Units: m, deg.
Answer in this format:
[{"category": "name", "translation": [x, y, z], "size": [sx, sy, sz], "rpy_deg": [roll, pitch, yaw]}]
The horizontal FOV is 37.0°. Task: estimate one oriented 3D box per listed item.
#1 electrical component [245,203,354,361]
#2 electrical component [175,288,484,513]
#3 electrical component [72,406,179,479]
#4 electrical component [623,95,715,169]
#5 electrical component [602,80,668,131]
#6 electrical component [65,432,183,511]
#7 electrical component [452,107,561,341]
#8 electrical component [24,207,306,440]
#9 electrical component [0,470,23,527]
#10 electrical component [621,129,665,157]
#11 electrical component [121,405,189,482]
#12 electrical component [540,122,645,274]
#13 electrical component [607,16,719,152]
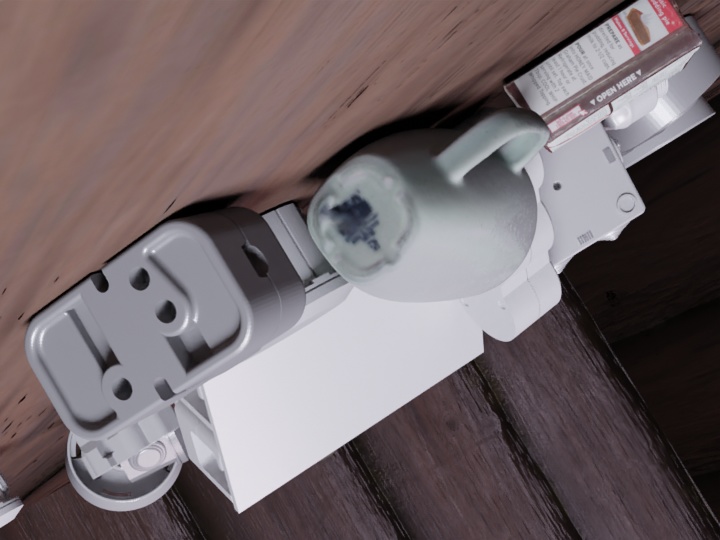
[{"category": "electrical component", "translation": [-0.046, 0.008, 0.512], "size": [0.080, 0.051, 0.080], "rpy_deg": [-31, 177, -2]}, {"category": "electrical component", "translation": [-0.019, 0.039, 0.623], "size": [0.186, 0.105, 0.060], "rpy_deg": [-30, -139, -26]}, {"category": "electrical component", "translation": [-0.171, 0.104, 0.756], "size": [0.078, 0.057, 0.058], "rpy_deg": [-33, 176, 26]}, {"category": "electrical component", "translation": [0.264, -0.141, 0.994], "size": [0.108, 0.060, 0.108], "rpy_deg": [-31, 177, -2]}, {"category": "electrical component", "translation": [0.169, -0.116, 0.663], "size": [0.062, 0.043, 0.043], "rpy_deg": [-32, 177, -9]}, {"category": "electrical component", "translation": [-0.196, 0.149, 0.893], "size": [0.099, 0.099, 0.064], "rpy_deg": [-30, 170, -18]}, {"category": "electrical component", "translation": [0.061, -0.012, 0.578], "size": [0.074, 0.052, 0.138], "rpy_deg": [-36, 135, -20]}, {"category": "electrical component", "translation": [-0.072, 0.019, 0.416], "size": [0.095, 0.053, 0.059], "rpy_deg": [-33, 176, 23]}, {"category": "electrical component", "translation": [-0.288, 0.172, 0.770], "size": [0.080, 0.051, 0.080], "rpy_deg": [-31, 177, -2]}, {"category": "electrical component", "translation": [0.191, -0.107, 0.906], "size": [0.074, 0.052, 0.138], "rpy_deg": [-29, 176, -26]}, {"category": "electrical component", "translation": [-0.167, 0.119, 0.827], "size": [0.051, 0.080, 0.080], "rpy_deg": [-25, 176, -11]}, {"category": "electrical component", "translation": [0.113, -0.052, 0.653], "size": [0.100, 0.099, 0.048], "rpy_deg": [-31, -170, -4]}, {"category": "electrical component", "translation": [0.193, -0.128, 0.729], "size": [0.099, 0.064, 0.099], "rpy_deg": [-42, -175, 4]}]
